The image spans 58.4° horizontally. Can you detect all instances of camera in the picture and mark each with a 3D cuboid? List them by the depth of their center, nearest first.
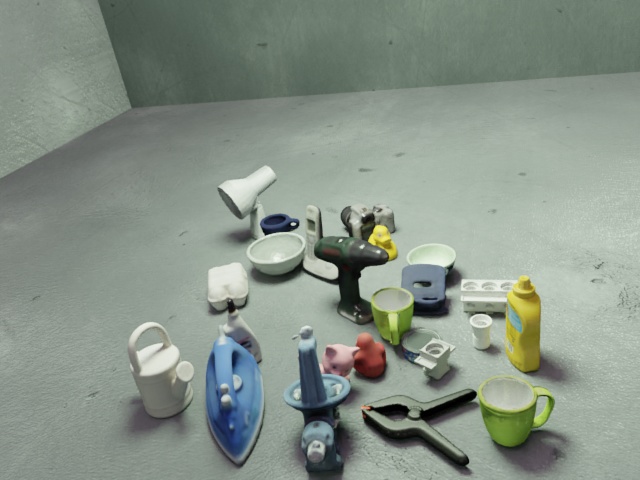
[{"bbox_3d":[0.129,-0.067,1.695,0.143,0.101,0.136,-21,30,-19],"label":"camera"}]

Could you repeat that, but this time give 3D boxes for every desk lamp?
[{"bbox_3d":[-0.193,-0.109,1.754,0.204,0.214,0.117,-25,32,-26],"label":"desk lamp"}]

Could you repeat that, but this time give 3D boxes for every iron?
[{"bbox_3d":[-0.172,0.284,1.097,0.118,0.142,0.258,-13,28,-6],"label":"iron"}]

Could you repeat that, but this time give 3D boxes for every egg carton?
[{"bbox_3d":[-0.241,0.119,1.500,0.107,0.069,0.150,-13,28,-6],"label":"egg carton"}]

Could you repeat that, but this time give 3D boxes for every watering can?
[{"bbox_3d":[-0.320,0.252,1.146,0.172,0.194,0.101,-2,29,15],"label":"watering can"}]

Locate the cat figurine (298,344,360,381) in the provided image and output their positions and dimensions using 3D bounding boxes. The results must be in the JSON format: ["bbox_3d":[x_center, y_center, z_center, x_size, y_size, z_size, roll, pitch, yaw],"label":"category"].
[{"bbox_3d":[0.016,0.247,1.132,0.127,0.118,0.067,-1,29,16],"label":"cat figurine"}]

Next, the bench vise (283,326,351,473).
[{"bbox_3d":[0.003,0.271,0.983,0.121,0.220,0.207,-16,29,-11],"label":"bench vise"}]

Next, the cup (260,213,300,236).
[{"bbox_3d":[-0.112,-0.021,1.692,0.117,0.095,0.091,-5,28,9],"label":"cup"}]

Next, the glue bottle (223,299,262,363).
[{"bbox_3d":[-0.175,0.199,1.221,0.078,0.173,0.037,-28,33,-30],"label":"glue bottle"}]

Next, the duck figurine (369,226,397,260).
[{"bbox_3d":[0.167,0.000,1.575,0.078,0.086,0.104,-19,29,-17],"label":"duck figurine"}]

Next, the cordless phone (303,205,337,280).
[{"bbox_3d":[0.014,0.005,1.507,0.147,0.185,0.094,18,39,41],"label":"cordless phone"}]

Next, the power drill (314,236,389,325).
[{"bbox_3d":[0.080,0.083,1.317,0.076,0.209,0.228,-30,34,-32],"label":"power drill"}]

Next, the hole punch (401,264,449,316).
[{"bbox_3d":[0.243,0.115,1.332,0.108,0.091,0.101,-2,29,14],"label":"hole punch"}]

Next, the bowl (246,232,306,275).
[{"bbox_3d":[-0.115,0.049,1.585,0.167,0.075,0.167,-7,28,4],"label":"bowl"}]

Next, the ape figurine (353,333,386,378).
[{"bbox_3d":[0.097,0.228,1.167,0.078,0.092,0.076,-12,28,-5],"label":"ape figurine"}]
